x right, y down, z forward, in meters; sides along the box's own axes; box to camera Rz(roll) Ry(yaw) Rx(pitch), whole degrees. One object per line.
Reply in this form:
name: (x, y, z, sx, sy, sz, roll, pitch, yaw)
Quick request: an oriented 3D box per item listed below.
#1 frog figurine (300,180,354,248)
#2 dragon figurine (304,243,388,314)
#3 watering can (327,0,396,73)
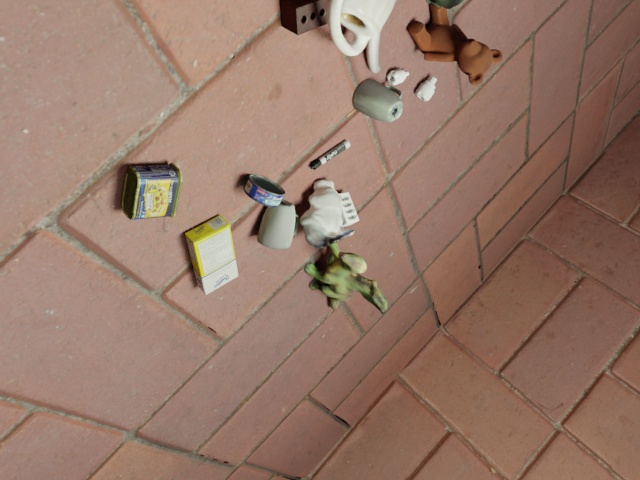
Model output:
frog figurine: (0.004, -0.065, 1.286, 0.139, 0.160, 0.121, -21, 175, -40)
dragon figurine: (0.089, 0.143, 1.474, 0.123, 0.245, 0.401, -43, 144, -20)
watering can: (0.102, -0.469, 1.029, 0.223, 0.104, 0.348, -65, 163, 10)
